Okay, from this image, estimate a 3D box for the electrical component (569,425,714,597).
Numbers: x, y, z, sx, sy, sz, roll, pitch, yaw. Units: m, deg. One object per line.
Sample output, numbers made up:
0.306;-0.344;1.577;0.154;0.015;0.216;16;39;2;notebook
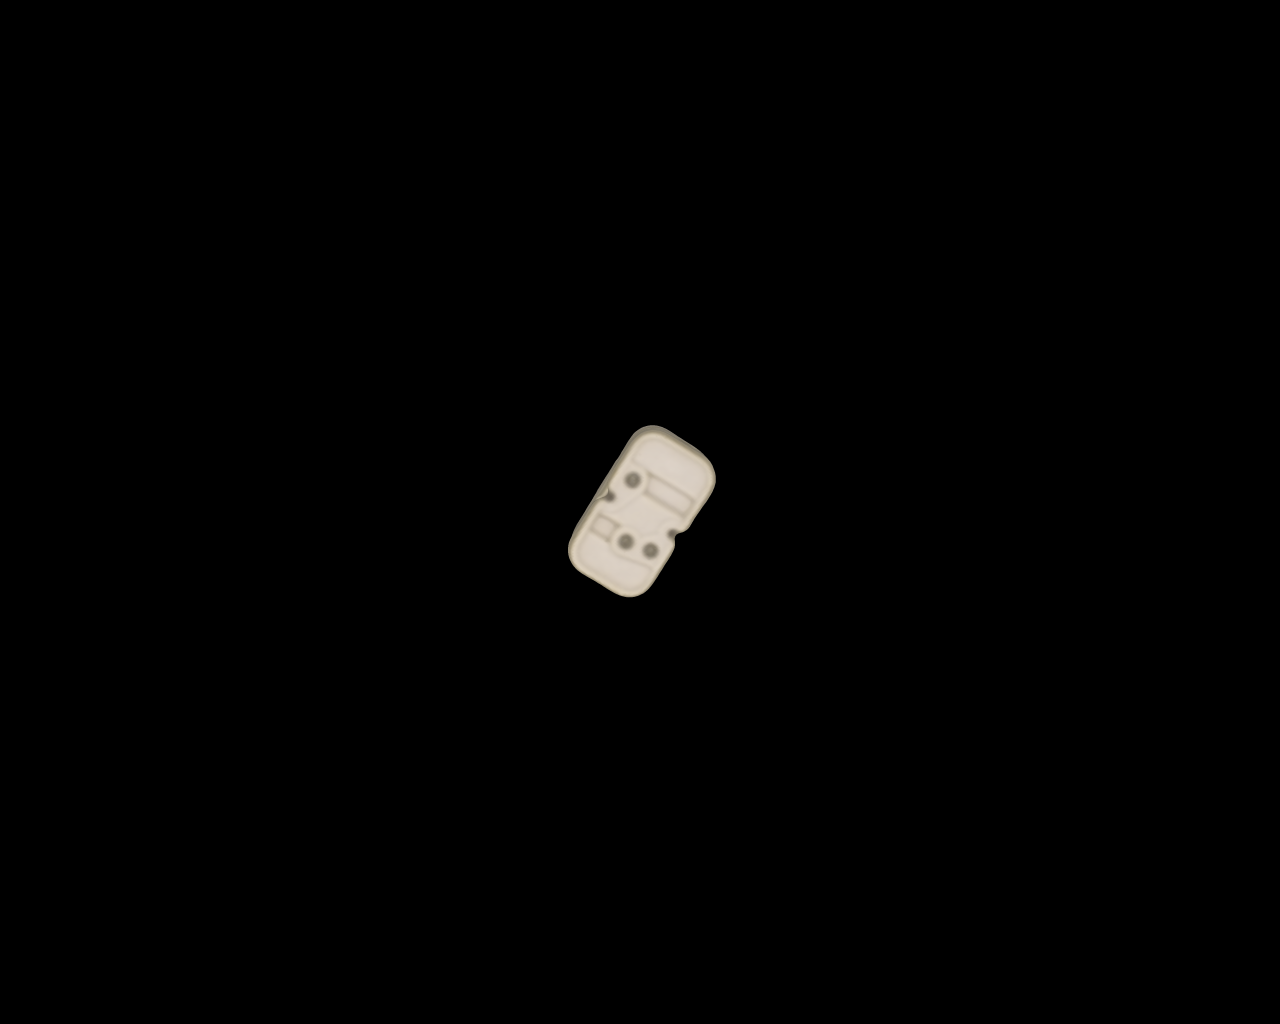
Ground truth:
0.001;-0.003;0.650;0.054;0.095;0.059;31;8;-5;electrical component
